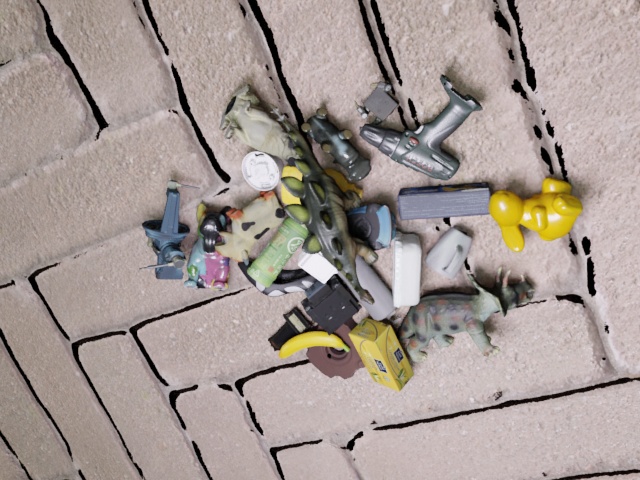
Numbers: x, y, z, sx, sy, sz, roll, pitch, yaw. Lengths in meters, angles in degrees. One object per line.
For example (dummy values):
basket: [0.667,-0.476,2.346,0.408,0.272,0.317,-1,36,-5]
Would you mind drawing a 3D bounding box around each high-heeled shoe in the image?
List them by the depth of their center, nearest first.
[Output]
high-heeled shoe: [-0.080,0.078,1.365,0.249,0.086,0.145,30,113,-2]

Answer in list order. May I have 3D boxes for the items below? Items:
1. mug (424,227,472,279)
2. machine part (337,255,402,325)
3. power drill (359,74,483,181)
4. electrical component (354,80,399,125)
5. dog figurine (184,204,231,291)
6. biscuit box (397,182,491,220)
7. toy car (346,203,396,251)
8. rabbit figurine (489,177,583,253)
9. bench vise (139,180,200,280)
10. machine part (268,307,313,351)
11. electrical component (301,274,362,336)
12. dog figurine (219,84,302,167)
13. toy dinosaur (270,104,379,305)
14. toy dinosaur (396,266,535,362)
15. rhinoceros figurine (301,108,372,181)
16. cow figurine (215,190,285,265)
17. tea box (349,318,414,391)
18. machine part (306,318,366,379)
mug: [0.300,0.027,1.227,0.081,0.109,0.107,29,103,1]
machine part: [0.114,0.113,1.323,0.079,0.079,0.243,-35,99,24]
power drill: [0.227,-0.246,1.151,0.232,0.086,0.207,34,110,-5]
electrical component: [0.126,-0.301,1.184,0.102,0.045,0.078,-40,94,25]
dog figurine: [-0.281,0.019,1.389,0.108,0.191,0.219,6,82,-5]
biscuit box: [0.278,-0.088,1.212,0.203,0.059,0.062,-3,110,16]
toy car: [0.119,-0.026,1.252,0.162,0.103,0.109,-7,84,42]
rabbit figurine: [0.438,-0.060,1.147,0.173,0.122,0.162,8,136,-8]
bench vise: [-0.381,-0.027,1.355,0.129,0.224,0.240,6,106,-21]
machine part: [-0.085,0.245,1.445,0.084,0.039,0.139,43,116,4]
electrical component: [0.022,0.154,1.318,0.115,0.058,0.134,-42,122,1]
dog figurine: [-0.124,-0.258,1.256,0.190,0.172,0.121,25,124,-32]
toy dinosaur: [0.007,-0.075,1.147,0.105,0.198,0.471,-30,74,23]
toy dinosaur: [0.297,0.180,1.275,0.405,0.131,0.192,-15,97,29]
rhinoceros figurine: [0.037,-0.210,1.211,0.073,0.112,0.190,-43,80,-5]
cow figurine: [-0.171,-0.026,1.312,0.195,0.085,0.127,-36,106,-15]
tea box: [0.153,0.283,1.330,0.098,0.068,0.169,6,130,53]
machine part: [0.047,0.282,1.416,0.180,0.056,0.179,6,111,15]
